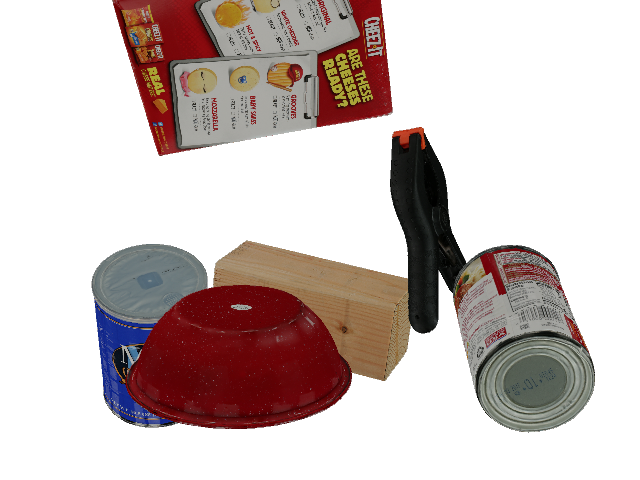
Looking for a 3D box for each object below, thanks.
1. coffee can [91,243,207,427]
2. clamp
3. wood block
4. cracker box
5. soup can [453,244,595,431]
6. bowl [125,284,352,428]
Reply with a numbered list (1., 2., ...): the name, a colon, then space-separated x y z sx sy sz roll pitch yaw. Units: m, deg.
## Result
1. coffee can: -0.155 0.089 0.993 0.103 0.140 0.103 2 39 -2
2. clamp: 0.089 -0.007 0.913 0.039 0.171 0.120 -13 17 24
3. wood block: -0.009 0.075 1.179 0.206 0.091 0.090 13 22 17
4. cracker box: -0.055 -0.171 0.914 0.213 0.164 0.072 -11 44 0
5. soup can: 0.118 0.056 0.629 0.068 0.068 0.102 0 28 -1
6. bowl: -0.057 0.072 0.754 0.162 0.055 0.162 1 18 0
